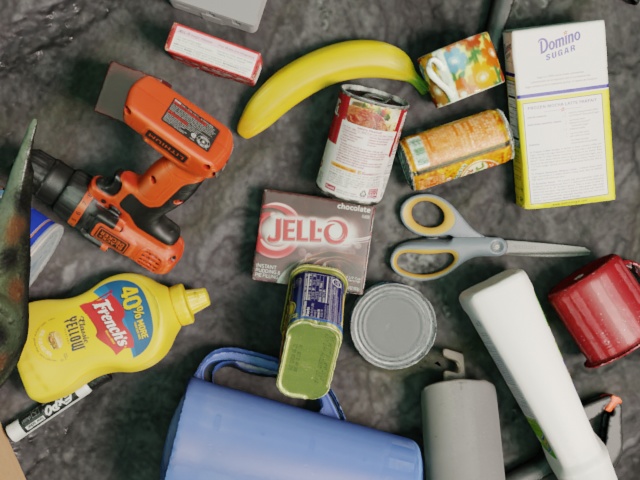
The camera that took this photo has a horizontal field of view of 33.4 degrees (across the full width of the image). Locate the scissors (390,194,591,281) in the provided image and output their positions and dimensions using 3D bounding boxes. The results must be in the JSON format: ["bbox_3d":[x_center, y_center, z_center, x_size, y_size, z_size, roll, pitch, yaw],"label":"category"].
[{"bbox_3d":[0.166,-0.011,1.072,0.201,0.016,0.096,-12,94,-1],"label":"scissors"}]

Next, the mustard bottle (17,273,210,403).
[{"bbox_3d":[-0.200,0.085,1.042,0.191,0.058,0.096,-18,73,-2],"label":"mustard bottle"}]

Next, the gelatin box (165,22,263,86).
[{"bbox_3d":[-0.101,-0.176,1.027,0.089,0.073,0.030,18,92,-3],"label":"gelatin box"}]

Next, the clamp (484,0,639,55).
[{"bbox_3d":[0.201,-0.292,1.050,0.164,0.036,0.210,-28,96,0],"label":"clamp"}]

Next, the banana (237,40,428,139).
[{"bbox_3d":[0.008,-0.155,1.050,0.198,0.037,0.069,-14,93,-1],"label":"banana"}]

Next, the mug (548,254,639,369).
[{"bbox_3d":[0.287,0.061,1.050,0.117,0.093,0.081,-32,88,-26],"label":"mug"}]

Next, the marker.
[{"bbox_3d":[-0.258,0.161,1.065,0.121,0.020,0.020,-33,93,0],"label":"marker"}]

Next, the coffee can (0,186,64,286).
[{"bbox_3d":[-0.331,-0.010,1.013,0.140,0.103,0.103,34,91,-3],"label":"coffee can"}]

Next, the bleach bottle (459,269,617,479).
[{"bbox_3d":[0.219,0.153,1.029,0.068,0.102,0.251,-26,89,2],"label":"bleach bottle"}]

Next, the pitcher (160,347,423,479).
[{"bbox_3d":[-0.028,0.211,1.029,0.242,0.145,0.149,13,108,-6],"label":"pitcher"}]

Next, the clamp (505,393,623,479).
[{"bbox_3d":[0.242,0.225,1.076,0.120,0.039,0.171,25,86,-7],"label":"clamp"}]

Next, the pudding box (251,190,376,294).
[{"bbox_3d":[-0.007,0.001,1.056,0.113,0.039,0.090,8,92,-2],"label":"pudding box"}]

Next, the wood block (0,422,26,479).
[{"bbox_3d":[-0.348,0.227,1.030,0.090,0.091,0.206,-23,94,-1],"label":"wood block"}]

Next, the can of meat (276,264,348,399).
[{"bbox_3d":[-0.008,0.089,1.017,0.057,0.084,0.102,9,126,-3],"label":"can of meat"}]

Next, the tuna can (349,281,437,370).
[{"bbox_3d":[0.072,0.084,1.065,0.086,0.034,0.086,0,93,-2],"label":"tuna can"}]

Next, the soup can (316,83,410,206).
[{"bbox_3d":[0.040,-0.092,1.027,0.068,0.068,0.102,14,109,-3],"label":"soup can"}]

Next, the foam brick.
[{"bbox_3d":[-0.179,-0.137,1.024,0.053,0.078,0.051,21,93,-3],"label":"foam brick"}]

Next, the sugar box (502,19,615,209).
[{"bbox_3d":[0.233,-0.122,1.044,0.093,0.048,0.176,-7,100,-3],"label":"sugar box"}]

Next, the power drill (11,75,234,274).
[{"bbox_3d":[-0.180,-0.065,0.989,0.184,0.057,0.188,33,135,-13],"label":"power drill"}]
